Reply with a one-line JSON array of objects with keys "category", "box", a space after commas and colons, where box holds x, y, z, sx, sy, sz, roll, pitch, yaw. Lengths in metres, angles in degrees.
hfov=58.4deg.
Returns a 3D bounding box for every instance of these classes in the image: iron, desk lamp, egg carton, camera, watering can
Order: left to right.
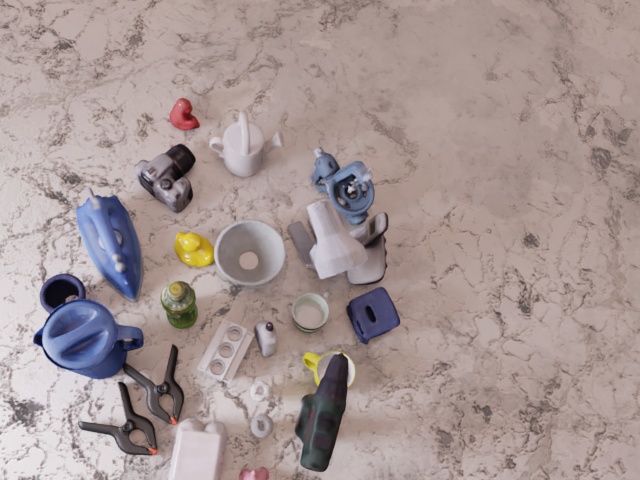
[{"category": "iron", "box": [-0.466, 0.007, 1.283, 0.119, 0.141, 0.258, -23, 75, -17]}, {"category": "camera", "box": [-0.357, -0.165, 1.389, 0.143, 0.100, 0.137, 40, 68, 6]}, {"category": "egg carton", "box": [-0.253, 0.453, 1.195, 0.107, 0.069, 0.150, 8, 69, -7]}, {"category": "watering can", "box": [-0.178, -0.243, 1.401, 0.173, 0.194, 0.101, -23, 75, -17]}, {"category": "desk lamp", "box": [0.012, 0.005, 1.333, 0.118, 0.213, 0.203, -22, 75, -17]}]

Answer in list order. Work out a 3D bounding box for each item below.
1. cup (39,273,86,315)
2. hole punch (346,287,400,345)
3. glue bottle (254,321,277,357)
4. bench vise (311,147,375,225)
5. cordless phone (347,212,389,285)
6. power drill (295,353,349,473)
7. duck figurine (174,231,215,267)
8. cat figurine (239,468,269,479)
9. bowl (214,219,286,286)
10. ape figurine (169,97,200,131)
[{"category": "cup", "box": [-0.552, 0.141, 1.242, 0.092, 0.095, 0.118, 10, 68, -6]}, {"category": "hole punch", "box": [0.125, 0.179, 1.355, 0.101, 0.091, 0.108, -20, 74, -17]}, {"category": "glue bottle", "box": [-0.115, 0.206, 1.256, 0.037, 0.173, 0.078, -15, 73, -15]}, {"category": "bench vise", "box": [0.051, -0.147, 1.393, 0.207, 0.219, 0.122, 35, 68, 4]}, {"category": "cordless phone", "box": [0.122, 0.021, 1.362, 0.094, 0.185, 0.147, -1, 70, -10]}, {"category": "power drill", "box": [0.003, 0.363, 1.200, 0.075, 0.208, 0.230, 14, 68, -4]}, {"category": "duck figurine", "box": [-0.293, 0.015, 1.342, 0.104, 0.086, 0.077, 29, 67, 1]}, {"category": "cat figurine", "box": [-0.128, 0.531, 1.163, 0.067, 0.117, 0.128, -4, 70, -11]}, {"category": "bowl", "box": [-0.166, 0.038, 1.362, 0.167, 0.074, 0.167, 4, 69, -9]}, {"category": "ape figurine", "box": [-0.345, -0.326, 1.456, 0.076, 0.092, 0.078, -2, 70, -11]}]
